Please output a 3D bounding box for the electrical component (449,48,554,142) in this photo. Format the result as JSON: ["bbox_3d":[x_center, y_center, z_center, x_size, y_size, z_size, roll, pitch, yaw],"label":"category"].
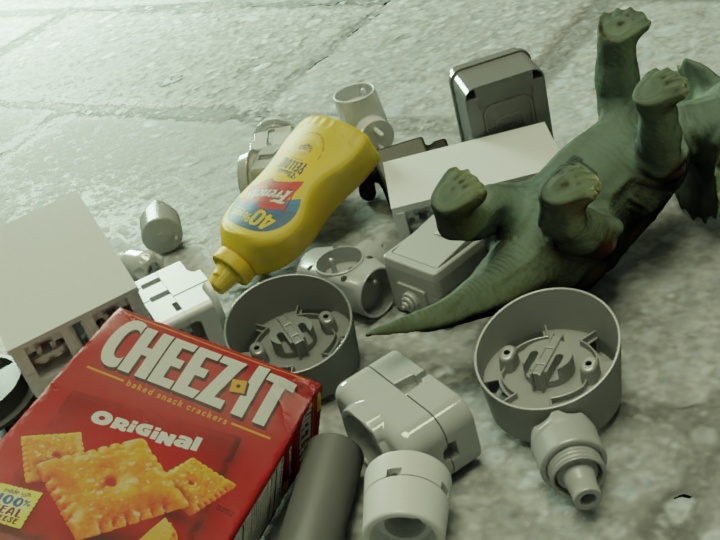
[{"bbox_3d":[0.132,-0.140,0.996,0.078,0.113,0.057,-18,35,-3],"label":"electrical component"}]

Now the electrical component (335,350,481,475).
[{"bbox_3d":[0.028,0.103,0.725,0.059,0.053,0.095,-30,34,-20],"label":"electrical component"}]

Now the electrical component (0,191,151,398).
[{"bbox_3d":[-0.248,0.018,0.888,0.105,0.060,0.186,-28,37,-14],"label":"electrical component"}]

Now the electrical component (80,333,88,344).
[{"bbox_3d":[-0.233,0.076,0.900,0.065,0.044,0.044,-32,35,-15],"label":"electrical component"}]

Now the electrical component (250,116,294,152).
[{"bbox_3d":[-0.091,-0.133,1.151,0.066,0.048,0.055,-12,39,7],"label":"electrical component"}]

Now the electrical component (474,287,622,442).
[{"bbox_3d":[0.129,0.066,0.726,0.099,0.064,0.099,-12,32,8],"label":"electrical component"}]

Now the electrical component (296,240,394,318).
[{"bbox_3d":[0.000,0.000,0.905,0.077,0.044,0.079,17,45,42],"label":"electrical component"}]

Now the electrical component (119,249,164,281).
[{"bbox_3d":[-0.214,-0.004,1.019,0.061,0.035,0.035,9,40,40],"label":"electrical component"}]

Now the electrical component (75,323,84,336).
[{"bbox_3d":[-0.281,0.039,0.971,0.076,0.047,0.083,-31,35,-21],"label":"electrical component"}]

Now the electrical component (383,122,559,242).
[{"bbox_3d":[0.103,-0.066,0.944,0.150,0.061,0.089,-14,32,5],"label":"electrical component"}]

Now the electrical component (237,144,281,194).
[{"bbox_3d":[-0.088,-0.094,1.079,0.057,0.058,0.078,-4,34,15],"label":"electrical component"}]

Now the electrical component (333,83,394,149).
[{"bbox_3d":[0.010,-0.140,1.085,0.043,0.077,0.079,-24,33,-12],"label":"electrical component"}]

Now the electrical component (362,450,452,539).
[{"bbox_3d":[0.028,0.147,0.660,0.055,0.055,0.047,-8,36,13],"label":"electrical component"}]

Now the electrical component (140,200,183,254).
[{"bbox_3d":[-0.200,-0.048,1.074,0.040,0.040,0.078,-19,32,-4],"label":"electrical component"}]

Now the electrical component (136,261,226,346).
[{"bbox_3d":[-0.150,0.036,0.913,0.056,0.050,0.089,-26,33,-15],"label":"electrical component"}]

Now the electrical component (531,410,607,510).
[{"bbox_3d":[0.132,0.120,0.663,0.043,0.043,0.062,-15,33,2],"label":"electrical component"}]

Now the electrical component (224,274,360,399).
[{"bbox_3d":[-0.050,0.055,0.825,0.099,0.064,0.099,-12,32,8],"label":"electrical component"}]

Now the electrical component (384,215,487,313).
[{"bbox_3d":[0.065,-0.002,0.863,0.096,0.061,0.062,-36,37,-28],"label":"electrical component"}]
